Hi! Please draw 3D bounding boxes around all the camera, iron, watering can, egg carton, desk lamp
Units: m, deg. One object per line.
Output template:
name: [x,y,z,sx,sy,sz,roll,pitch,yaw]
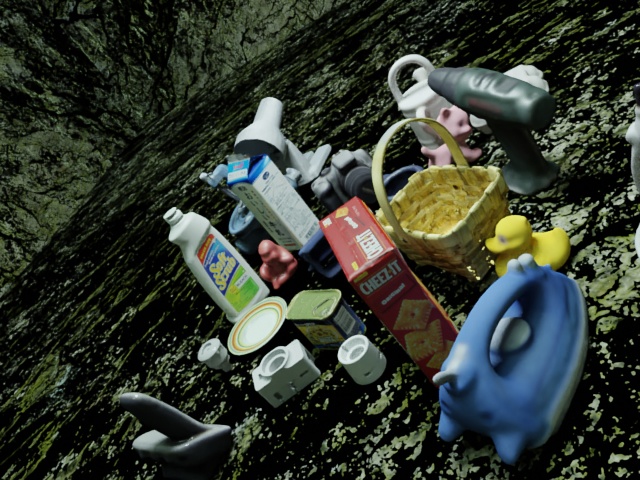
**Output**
camera: [0.061,-0.118,1.171,0.143,0.101,0.136,-37,28,2]
iron: [0.210,0.101,0.630,0.118,0.142,0.259,2,47,50]
watering can: [0.206,-0.284,1.148,0.101,0.194,0.172,-33,29,10]
egg carton: [0.353,-0.265,1.082,0.150,0.069,0.107,-24,31,24]
desk lamp: [-0.095,-0.227,1.395,0.117,0.214,0.203,-15,36,36]

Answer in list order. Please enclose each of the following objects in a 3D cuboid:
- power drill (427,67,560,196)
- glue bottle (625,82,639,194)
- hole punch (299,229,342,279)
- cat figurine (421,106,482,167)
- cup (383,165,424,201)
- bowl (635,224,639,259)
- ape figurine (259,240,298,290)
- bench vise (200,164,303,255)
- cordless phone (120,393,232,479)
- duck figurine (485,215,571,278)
power drill: [0.277,-0.175,0.887,0.076,0.209,0.228,-43,28,-9]
glue bottle: [0.406,-0.117,0.689,0.077,0.173,0.037,-1,45,48]
hole punch: [0.010,0.004,1.061,0.109,0.091,0.100,-44,29,-11]
cat figurine: [0.235,-0.186,1.051,0.128,0.118,0.067,-45,29,-12]
cup: [0.153,-0.070,0.999,0.092,0.095,0.117,-42,28,-7]
bowl: [0.423,0.010,0.587,0.167,0.075,0.167,-28,30,18]
ape figurine: [-0.088,0.039,1.123,0.077,0.092,0.076,-16,35,35]
bench vise: [-0.148,-0.102,1.265,0.208,0.220,0.121,-49,30,-19]
cordless phone: [-0.236,0.274,0.847,0.147,0.185,0.094,-15,36,36]
duck figurine: [0.272,0.003,0.762,0.104,0.086,0.077,-24,31,25]
